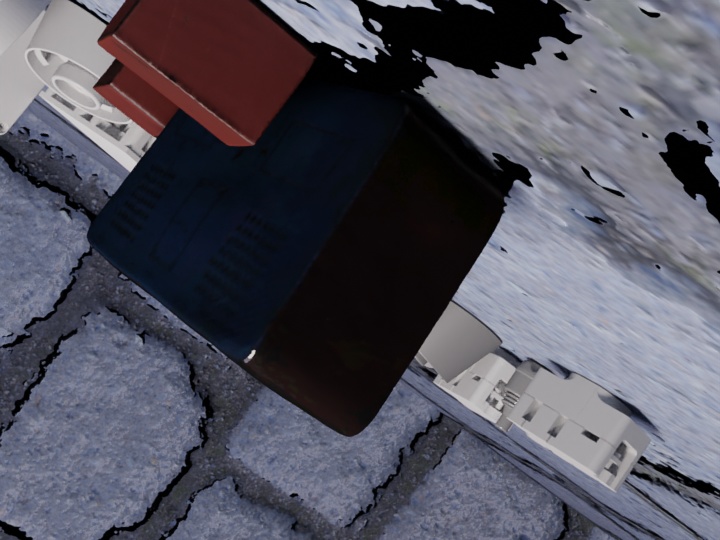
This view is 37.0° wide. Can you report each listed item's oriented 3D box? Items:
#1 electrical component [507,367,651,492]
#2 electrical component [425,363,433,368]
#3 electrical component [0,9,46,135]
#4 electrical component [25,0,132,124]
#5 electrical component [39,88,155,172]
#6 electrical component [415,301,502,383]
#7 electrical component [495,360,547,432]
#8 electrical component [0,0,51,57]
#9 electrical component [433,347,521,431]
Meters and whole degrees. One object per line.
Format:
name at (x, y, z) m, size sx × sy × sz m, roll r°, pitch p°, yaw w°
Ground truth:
electrical component at (0.167, 0.116, 0.810) m, size 0.089 × 0.055 × 0.050 m, roll 30°, pitch 172°, yaw 46°
electrical component at (0.075, 0.069, 1.039) m, size 0.044 × 0.044 × 0.065 m, roll 35°, pitch 169°, yaw 7°
electrical component at (-0.302, -0.182, 0.863) m, size 0.056 × 0.108 × 0.108 m, roll 35°, pitch 175°, yaw 31°
electrical component at (-0.195, -0.155, 0.797) m, size 0.099 × 0.064 × 0.099 m, roll 25°, pitch 163°, yaw 8°
electrical component at (-0.180, -0.112, 0.947) m, size 0.105 × 0.060 × 0.186 m, roll 33°, pitch 174°, yaw 24°
electrical component at (0.066, 0.048, 0.929) m, size 0.099 × 0.064 × 0.099 m, roll 48°, pitch 179°, yaw 1°
electrical component at (0.134, 0.106, 0.892) m, size 0.035 × 0.061 × 0.035 m, roll 35°, pitch 174°, yaw 4°
electrical component at (-0.259, -0.174, 0.710) m, size 0.060 × 0.108 × 0.108 m, roll 45°, pitch 170°, yaw -28°
electrical component at (0.115, 0.100, 0.972) m, size 0.050 × 0.055 × 0.089 m, roll 38°, pitch 174°, yaw -19°
